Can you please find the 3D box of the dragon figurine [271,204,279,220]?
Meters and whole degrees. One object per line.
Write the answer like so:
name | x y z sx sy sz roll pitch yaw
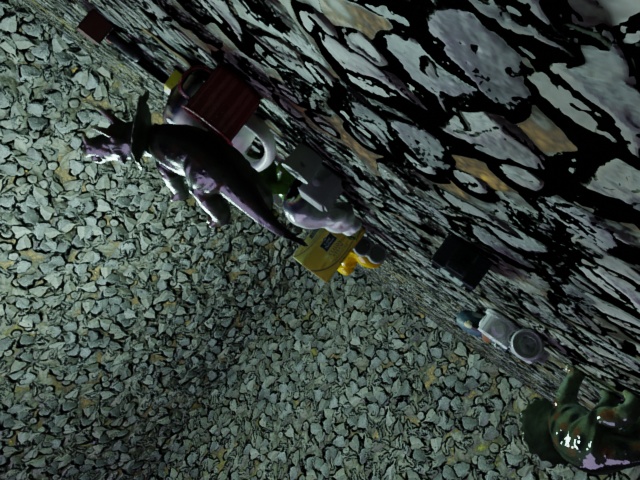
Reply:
dragon figurine | -0.215 -0.194 1.815 0.244 0.122 0.406 45 178 13

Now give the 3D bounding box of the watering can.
watering can | -0.204 -0.201 1.007 0.223 0.105 0.345 37 161 -14

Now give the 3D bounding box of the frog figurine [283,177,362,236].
frog figurine | 0.003 -0.054 1.065 0.137 0.125 0.157 2 138 50
